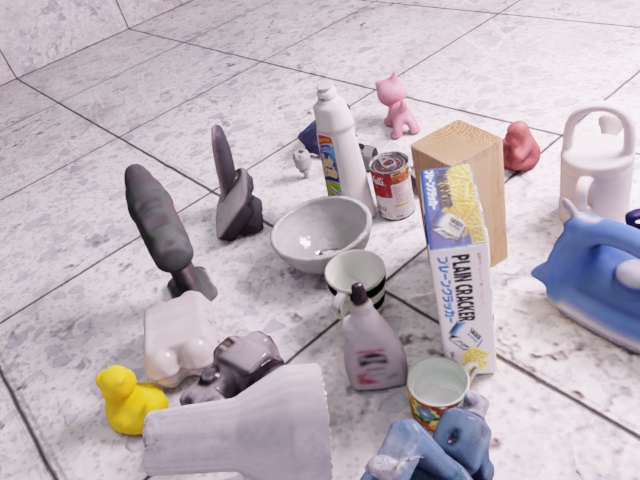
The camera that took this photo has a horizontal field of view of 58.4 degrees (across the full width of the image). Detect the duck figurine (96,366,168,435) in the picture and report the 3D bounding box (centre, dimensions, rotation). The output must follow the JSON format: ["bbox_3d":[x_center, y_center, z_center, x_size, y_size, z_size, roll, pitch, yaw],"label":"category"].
[{"bbox_3d":[-0.258,0.206,0.765,0.104,0.086,0.078,13,46,33],"label":"duck figurine"}]

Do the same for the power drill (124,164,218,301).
[{"bbox_3d":[-0.241,0.006,0.911,0.076,0.209,0.228,-27,39,-13],"label":"power drill"}]

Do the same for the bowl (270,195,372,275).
[{"bbox_3d":[0.009,0.003,0.932,0.167,0.075,0.167,-10,38,8],"label":"bowl"}]

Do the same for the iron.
[{"bbox_3d":[0.386,0.047,0.682,0.119,0.142,0.257,-33,40,-20],"label":"iron"}]

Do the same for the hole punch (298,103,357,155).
[{"bbox_3d":[0.009,-0.238,1.224,0.100,0.091,0.109,17,48,36],"label":"hole punch"}]

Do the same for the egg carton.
[{"bbox_3d":[-0.203,0.142,0.840,0.107,0.069,0.150,-20,37,-5],"label":"egg carton"}]

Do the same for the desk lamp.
[{"bbox_3d":[-0.071,0.227,0.565,0.203,0.214,0.117,-16,37,0],"label":"desk lamp"}]

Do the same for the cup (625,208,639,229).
[{"bbox_3d":[0.466,-0.007,0.758,0.117,0.095,0.092,-4,39,16],"label":"cup"}]

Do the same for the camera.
[{"bbox_3d":[-0.081,0.189,0.710,0.136,0.101,0.143,19,50,37],"label":"camera"}]

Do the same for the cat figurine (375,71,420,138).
[{"bbox_3d":[0.161,-0.296,1.219,0.067,0.118,0.127,-17,37,-1],"label":"cat figurine"}]

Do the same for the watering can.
[{"bbox_3d":[0.406,-0.120,0.842,0.100,0.194,0.173,-3,39,17],"label":"watering can"}]

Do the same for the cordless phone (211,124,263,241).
[{"bbox_3d":[-0.171,-0.105,1.044,0.094,0.185,0.147,-17,37,-1],"label":"cordless phone"}]

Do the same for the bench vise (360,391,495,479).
[{"bbox_3d":[0.090,0.208,0.523,0.121,0.220,0.207,0,40,21],"label":"bench vise"}]

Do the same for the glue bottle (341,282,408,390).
[{"bbox_3d":[0.059,0.115,0.691,0.078,0.173,0.037,-12,38,6],"label":"glue bottle"}]

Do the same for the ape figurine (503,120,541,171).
[{"bbox_3d":[0.349,-0.169,1.009,0.076,0.092,0.078,-2,39,18],"label":"ape figurine"}]
